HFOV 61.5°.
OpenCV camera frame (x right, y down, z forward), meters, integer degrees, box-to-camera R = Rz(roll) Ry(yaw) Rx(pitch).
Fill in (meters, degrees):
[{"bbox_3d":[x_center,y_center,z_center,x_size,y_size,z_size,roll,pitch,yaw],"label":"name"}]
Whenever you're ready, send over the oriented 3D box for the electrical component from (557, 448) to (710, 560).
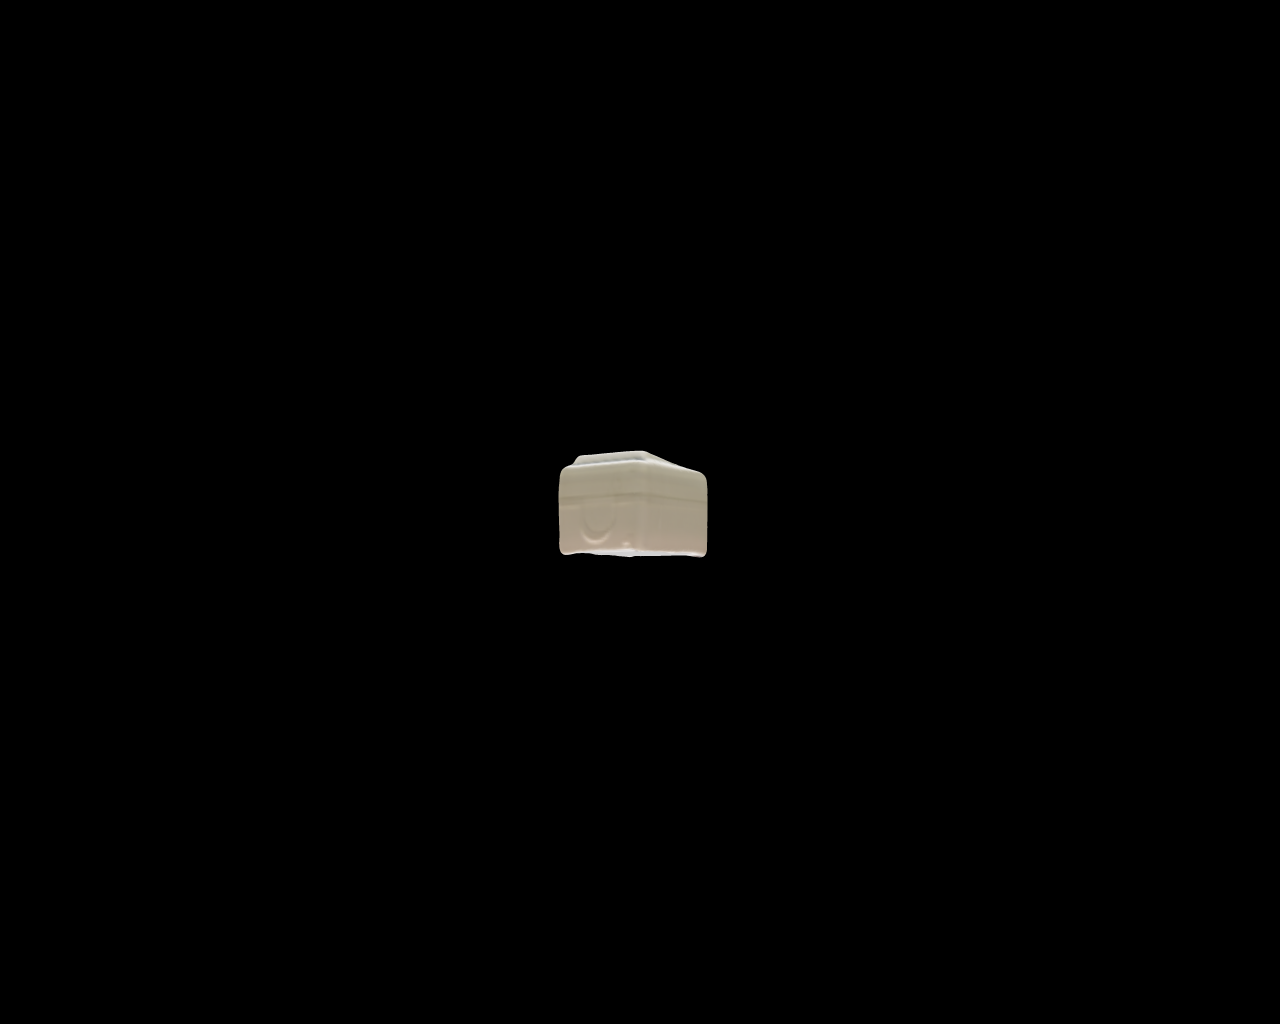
[{"bbox_3d":[0.001,-0.003,0.650,0.062,0.061,0.096,-3,-5,32],"label":"electrical component"}]
